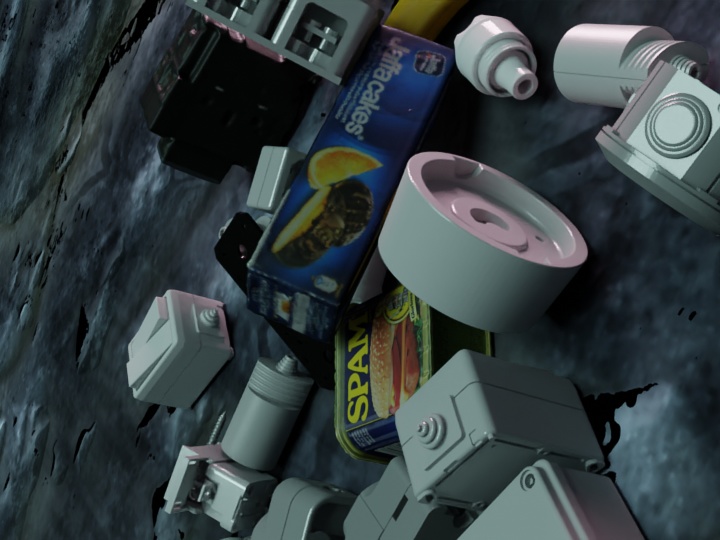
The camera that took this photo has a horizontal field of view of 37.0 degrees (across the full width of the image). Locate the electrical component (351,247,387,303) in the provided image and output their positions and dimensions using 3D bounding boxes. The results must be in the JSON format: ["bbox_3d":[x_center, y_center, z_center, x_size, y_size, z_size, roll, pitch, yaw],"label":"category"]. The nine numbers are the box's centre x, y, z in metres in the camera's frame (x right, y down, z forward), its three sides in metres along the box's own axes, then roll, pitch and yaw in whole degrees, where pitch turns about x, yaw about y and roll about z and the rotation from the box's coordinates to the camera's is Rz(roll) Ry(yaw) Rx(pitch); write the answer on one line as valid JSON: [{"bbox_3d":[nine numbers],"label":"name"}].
[{"bbox_3d":[0.000,0.000,0.731,0.040,0.040,0.046,4,74,56],"label":"electrical component"}]

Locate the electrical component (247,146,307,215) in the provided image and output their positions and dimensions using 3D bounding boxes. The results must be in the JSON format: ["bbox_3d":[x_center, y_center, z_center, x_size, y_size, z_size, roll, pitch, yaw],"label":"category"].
[{"bbox_3d":[-0.052,-0.062,0.811,0.077,0.066,0.047,13,87,57],"label":"electrical component"}]

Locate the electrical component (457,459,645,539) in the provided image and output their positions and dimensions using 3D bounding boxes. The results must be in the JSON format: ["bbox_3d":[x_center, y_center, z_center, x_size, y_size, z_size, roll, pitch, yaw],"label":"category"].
[{"bbox_3d":[0.090,0.166,0.507,0.108,0.056,0.108,-53,38,27],"label":"electrical component"}]

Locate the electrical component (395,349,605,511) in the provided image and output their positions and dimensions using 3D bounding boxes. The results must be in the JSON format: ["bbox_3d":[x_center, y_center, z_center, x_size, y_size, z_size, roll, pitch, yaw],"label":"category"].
[{"bbox_3d":[0.064,0.081,0.546,0.061,0.096,0.061,-48,39,32],"label":"electrical component"}]

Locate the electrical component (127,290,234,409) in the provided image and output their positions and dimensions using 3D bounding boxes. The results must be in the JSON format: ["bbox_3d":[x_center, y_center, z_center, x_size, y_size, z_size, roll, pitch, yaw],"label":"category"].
[{"bbox_3d":[-0.153,0.063,0.906,0.096,0.061,0.061,-50,40,31],"label":"electrical component"}]

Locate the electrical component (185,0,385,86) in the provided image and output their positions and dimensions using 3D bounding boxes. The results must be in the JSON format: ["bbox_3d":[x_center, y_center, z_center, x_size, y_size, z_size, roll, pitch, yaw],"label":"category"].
[{"bbox_3d":[-0.044,-0.179,0.743,0.060,0.105,0.186,-62,3,9],"label":"electrical component"}]

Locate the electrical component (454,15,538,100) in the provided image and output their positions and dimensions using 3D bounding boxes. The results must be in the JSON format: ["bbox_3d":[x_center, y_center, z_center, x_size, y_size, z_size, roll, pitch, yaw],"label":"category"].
[{"bbox_3d":[0.087,-0.126,0.656,0.043,0.043,0.062,-57,37,22],"label":"electrical component"}]

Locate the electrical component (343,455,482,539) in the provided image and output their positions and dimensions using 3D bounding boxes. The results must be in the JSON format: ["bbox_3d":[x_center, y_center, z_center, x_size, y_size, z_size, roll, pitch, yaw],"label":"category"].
[{"bbox_3d":[0.026,0.156,0.610,0.089,0.050,0.055,-62,35,14],"label":"electrical component"}]

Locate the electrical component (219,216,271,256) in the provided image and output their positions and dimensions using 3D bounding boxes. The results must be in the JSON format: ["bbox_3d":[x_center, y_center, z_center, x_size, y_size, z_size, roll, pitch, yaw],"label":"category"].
[{"bbox_3d":[-0.067,-0.017,0.799,0.043,0.081,0.043,-29,53,47],"label":"electrical component"}]

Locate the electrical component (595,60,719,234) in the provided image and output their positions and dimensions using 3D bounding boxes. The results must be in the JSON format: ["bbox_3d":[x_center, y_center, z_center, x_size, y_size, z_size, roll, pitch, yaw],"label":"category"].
[{"bbox_3d":[0.153,-0.055,0.493,0.051,0.080,0.080,-56,36,15],"label":"electrical component"}]

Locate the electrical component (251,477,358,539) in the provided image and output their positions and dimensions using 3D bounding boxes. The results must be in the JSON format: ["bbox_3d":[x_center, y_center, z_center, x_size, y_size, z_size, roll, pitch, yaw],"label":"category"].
[{"bbox_3d":[-0.033,0.183,0.682,0.059,0.054,0.095,9,83,57],"label":"electrical component"}]

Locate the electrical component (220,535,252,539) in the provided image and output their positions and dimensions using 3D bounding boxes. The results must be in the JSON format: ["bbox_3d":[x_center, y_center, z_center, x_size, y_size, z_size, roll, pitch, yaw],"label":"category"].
[{"bbox_3d":[-0.072,0.210,0.736,0.079,0.044,0.077,-63,34,14],"label":"electrical component"}]

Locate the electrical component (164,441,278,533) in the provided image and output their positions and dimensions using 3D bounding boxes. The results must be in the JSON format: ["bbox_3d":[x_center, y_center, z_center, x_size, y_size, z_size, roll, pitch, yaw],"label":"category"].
[{"bbox_3d":[-0.098,0.156,0.773,0.064,0.081,0.042,22,96,28],"label":"electrical component"}]

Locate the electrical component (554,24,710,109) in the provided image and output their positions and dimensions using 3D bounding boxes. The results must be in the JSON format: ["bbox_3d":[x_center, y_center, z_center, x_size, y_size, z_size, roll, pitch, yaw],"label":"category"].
[{"bbox_3d":[0.144,-0.105,0.561,0.081,0.043,0.043,23,95,57],"label":"electrical component"}]

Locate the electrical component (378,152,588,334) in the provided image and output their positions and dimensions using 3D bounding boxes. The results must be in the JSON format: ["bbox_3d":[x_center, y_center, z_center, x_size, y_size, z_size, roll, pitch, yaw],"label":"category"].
[{"bbox_3d":[0.062,-0.010,0.586,0.060,0.108,0.108,-62,34,26],"label":"electrical component"}]

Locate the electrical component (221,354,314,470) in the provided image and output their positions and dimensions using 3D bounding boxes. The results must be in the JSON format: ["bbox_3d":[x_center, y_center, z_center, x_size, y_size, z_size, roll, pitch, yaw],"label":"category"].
[{"bbox_3d":[-0.065,0.099,0.777,0.043,0.043,0.081,40,109,55],"label":"electrical component"}]
